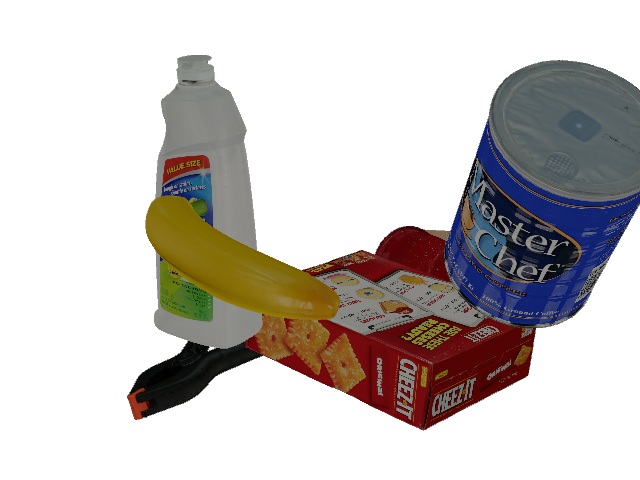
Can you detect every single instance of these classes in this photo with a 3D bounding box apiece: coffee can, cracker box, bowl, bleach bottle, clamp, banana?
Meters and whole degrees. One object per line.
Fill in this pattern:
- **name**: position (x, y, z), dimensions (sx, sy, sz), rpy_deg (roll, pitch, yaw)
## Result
- **coffee can**: position (0.140, -0.025, 0.659), dimensions (0.102, 0.103, 0.140), rpy_deg (0, -36, -7)
- **cracker box**: position (0.062, 0.084, 0.973), dimensions (0.214, 0.072, 0.163), rpy_deg (20, 25, 39)
- **bowl**: position (0.128, 0.059, 1.200), dimensions (0.055, 0.162, 0.161), rpy_deg (-12, -8, 43)
- **bleach bottle**: position (-0.105, -0.036, 0.928), dimensions (0.103, 0.251, 0.067), rpy_deg (14, 27, 34)
- **clamp**: position (-0.125, 0.132, 1.114), dimensions (0.120, 0.039, 0.171), rpy_deg (-11, 19, 36)
- **banana**: position (-0.065, 0.005, 0.683), dimensions (0.069, 0.037, 0.198), rpy_deg (-14, 28, -28)

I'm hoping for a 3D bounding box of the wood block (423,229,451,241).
- **wood block**: position (0.174, 0.061, 1.625), dimensions (0.091, 0.090, 0.206), rpy_deg (4, 22, 13)
